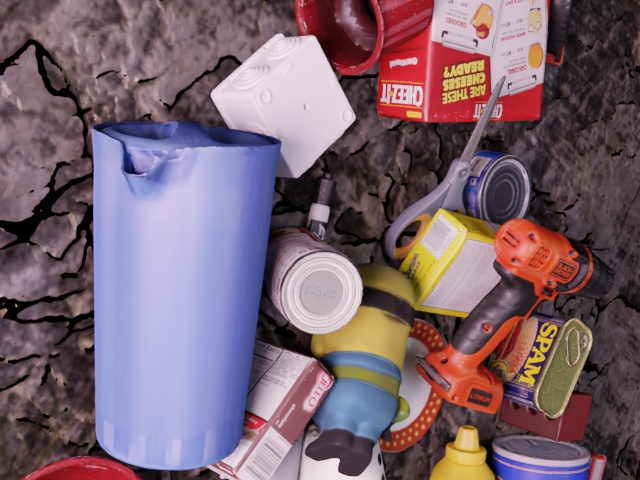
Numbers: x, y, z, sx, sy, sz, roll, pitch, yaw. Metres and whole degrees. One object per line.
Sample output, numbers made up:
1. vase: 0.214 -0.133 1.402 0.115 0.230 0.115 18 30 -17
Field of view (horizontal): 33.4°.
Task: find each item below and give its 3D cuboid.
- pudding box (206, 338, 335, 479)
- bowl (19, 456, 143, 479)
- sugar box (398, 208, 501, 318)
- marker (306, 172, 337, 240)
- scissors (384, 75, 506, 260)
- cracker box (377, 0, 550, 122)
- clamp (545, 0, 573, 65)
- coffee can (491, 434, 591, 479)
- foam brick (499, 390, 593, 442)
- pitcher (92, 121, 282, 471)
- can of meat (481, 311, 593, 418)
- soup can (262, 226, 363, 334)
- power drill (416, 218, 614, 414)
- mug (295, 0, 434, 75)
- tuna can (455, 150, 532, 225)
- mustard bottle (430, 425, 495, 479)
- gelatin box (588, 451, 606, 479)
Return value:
1. pudding box: -0.054 0.137 0.861 0.113 0.090 0.039 -53 127 -20
2. bowl: -0.196 0.228 0.774 0.161 0.055 0.162 -10 106 -40
3. sugar box: 0.155 0.029 1.034 0.175 0.048 0.093 11 119 -48
4. marker: -0.006 0.001 0.924 0.020 0.020 0.121 12 90 -43
5. scissors: 0.110 -0.054 0.971 0.096 0.016 0.202 -15 133 -27
6. cracker box: 0.133 -0.217 0.970 0.163 0.072 0.214 -6 104 -40
7. clamp: 0.238 -0.275 1.035 0.164 0.036 0.210 -49 146 -73
8. coffee can: 0.229 0.289 1.136 0.102 0.103 0.140 1 95 -42
9. foam brick: 0.243 0.181 1.148 0.051 0.078 0.053 10 93 -45
10. pitcher: -0.099 0.034 0.784 0.149 0.145 0.243 -2 104 -30
11. can of meat: 0.222 0.124 1.112 0.057 0.084 0.102 36 75 -40
12. soup can: -0.012 0.031 0.856 0.068 0.102 0.068 -3 102 -16
13. power drill: 0.189 0.076 1.021 0.184 0.057 0.188 22 105 -45
14. mug: 0.033 -0.202 0.879 0.081 0.093 0.117 -33 83 -39
15. tuna can: 0.173 -0.046 1.067 0.085 0.034 0.086 -10 106 -40
16. mustard bottle: 0.141 0.284 1.090 0.096 0.058 0.192 -3 101 -50
17. gelatin box: 0.273 0.274 1.198 0.030 0.073 0.089 18 86 -49
